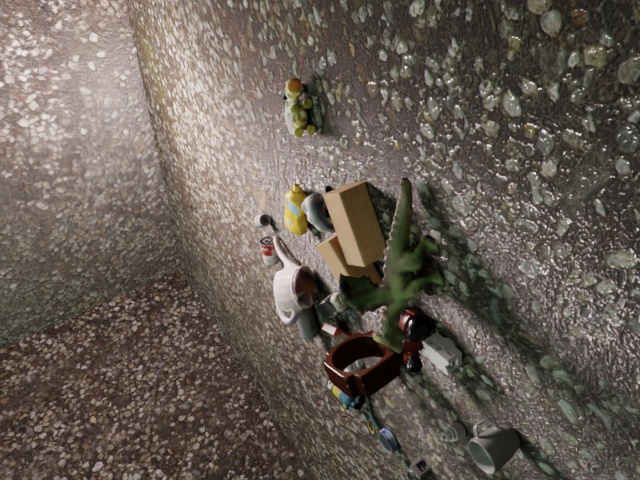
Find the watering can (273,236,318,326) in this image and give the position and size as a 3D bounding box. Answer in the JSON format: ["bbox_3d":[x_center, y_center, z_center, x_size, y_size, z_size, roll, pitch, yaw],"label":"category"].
[{"bbox_3d":[-0.109,0.140,1.915,0.222,0.104,0.351,-19,73,51],"label":"watering can"}]

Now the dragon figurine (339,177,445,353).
[{"bbox_3d":[0.153,0.079,1.205,0.123,0.245,0.404,23,135,61],"label":"dragon figurine"}]

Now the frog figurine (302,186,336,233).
[{"bbox_3d":[0.005,-0.075,1.494,0.136,0.125,0.158,29,157,-21],"label":"frog figurine"}]
